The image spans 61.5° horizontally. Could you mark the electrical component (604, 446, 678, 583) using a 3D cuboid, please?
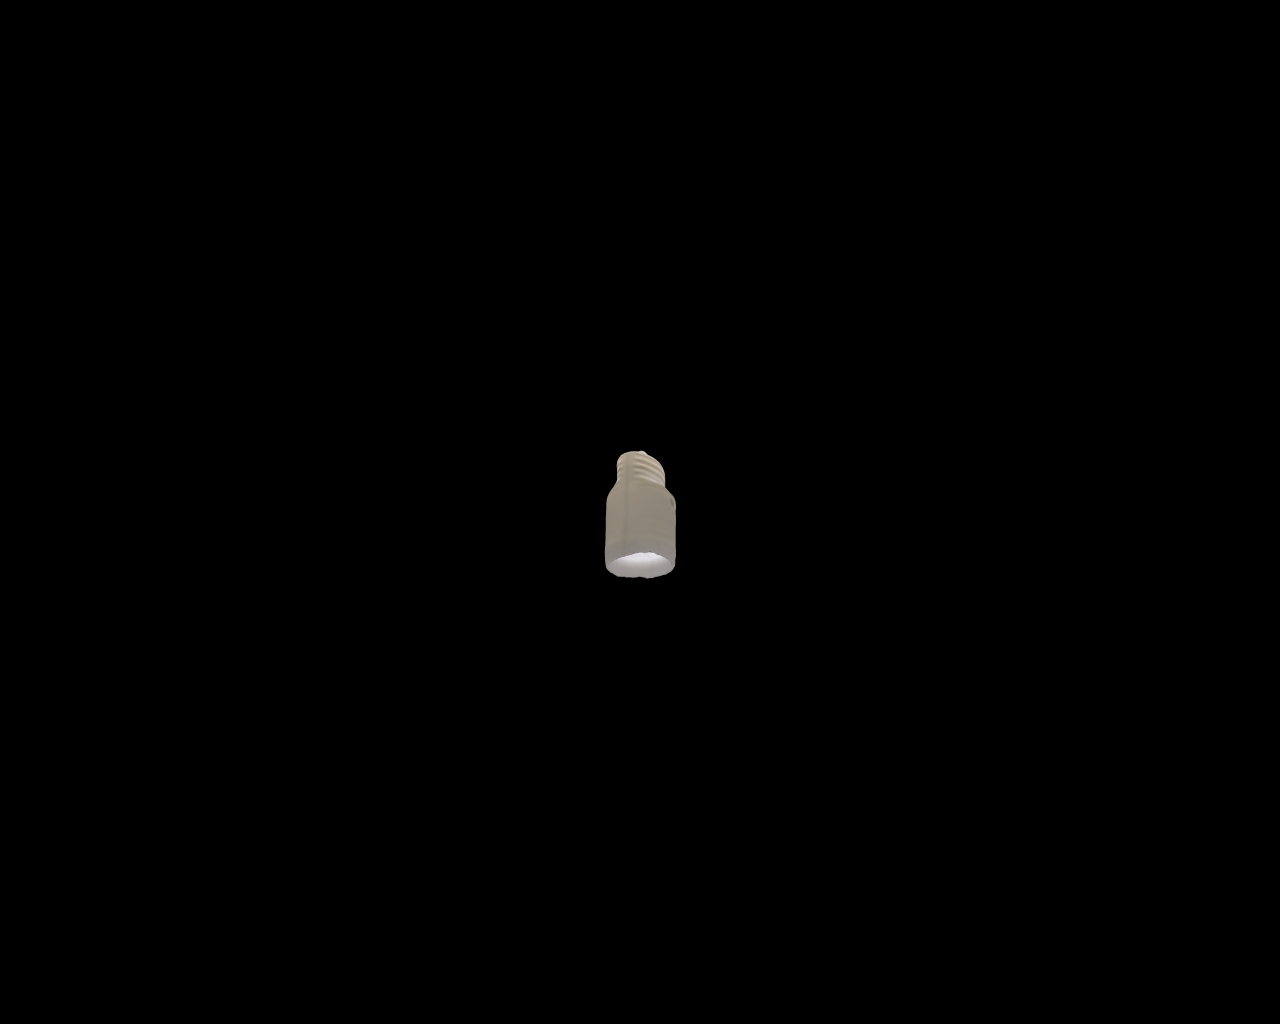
[{"bbox_3d":[0.001,-0.003,0.650,0.043,0.081,0.043,0,-26,0],"label":"electrical component"}]
